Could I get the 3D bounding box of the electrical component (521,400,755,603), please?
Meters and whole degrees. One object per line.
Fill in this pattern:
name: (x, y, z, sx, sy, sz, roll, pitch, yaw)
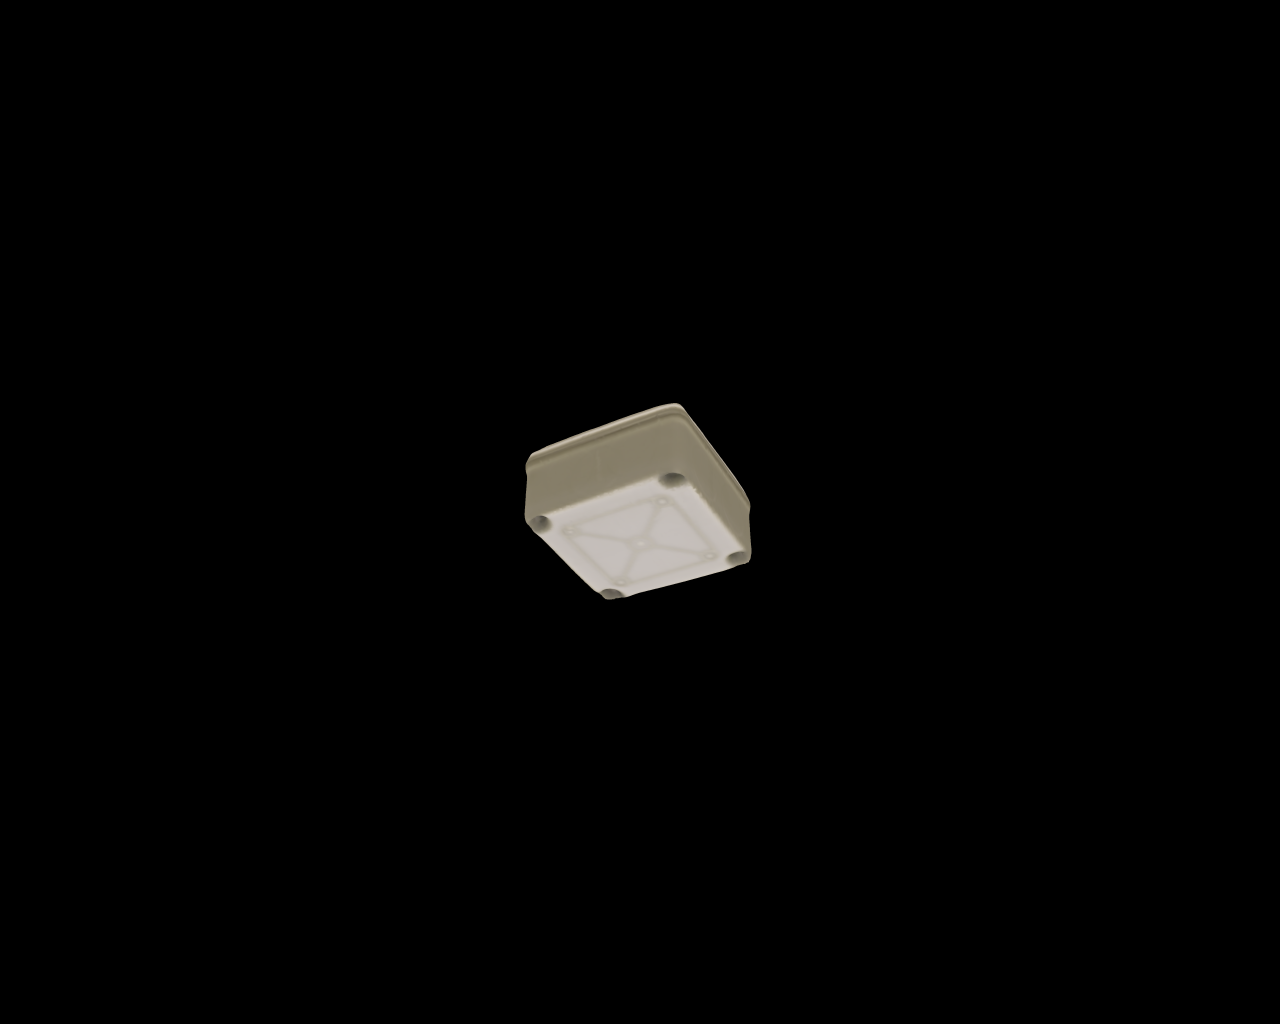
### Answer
electrical component: (0.001, -0.003, 0.650, 0.108, 0.056, 0.108, -17, -40, 22)
